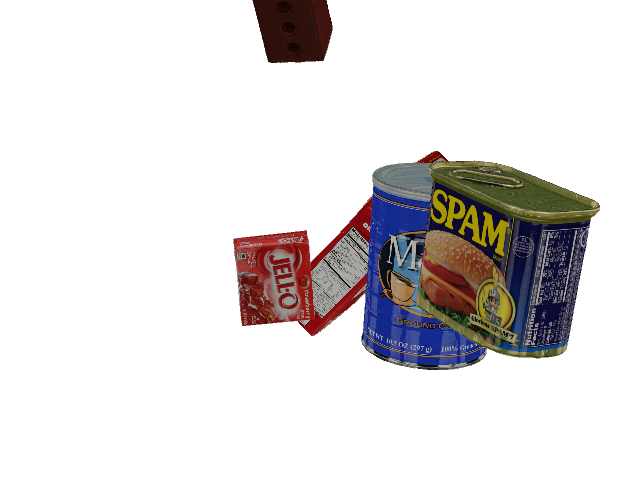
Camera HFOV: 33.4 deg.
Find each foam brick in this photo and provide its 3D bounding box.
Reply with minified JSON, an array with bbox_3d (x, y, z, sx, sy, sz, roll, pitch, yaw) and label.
[{"bbox_3d":[-0.024,-0.199,0.924,0.053,0.051,0.078,0,-41,14],"label":"foam brick"}]

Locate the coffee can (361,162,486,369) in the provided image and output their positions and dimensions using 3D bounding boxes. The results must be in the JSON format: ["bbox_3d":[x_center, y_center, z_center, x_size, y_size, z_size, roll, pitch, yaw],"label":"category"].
[{"bbox_3d":[0.088,0.018,0.845,0.103,0.140,0.103,3,17,-1],"label":"coffee can"}]

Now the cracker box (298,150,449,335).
[{"bbox_3d":[0.063,0.001,1.272,0.214,0.072,0.164,-48,-7,33],"label":"cracker box"}]

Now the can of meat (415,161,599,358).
[{"bbox_3d":[0.099,0.009,0.592,0.057,0.084,0.102,-4,20,-29],"label":"can of meat"}]

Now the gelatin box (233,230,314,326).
[{"bbox_3d":[-0.045,0.038,1.044,0.073,0.089,0.030,-5,27,-4],"label":"gelatin box"}]
